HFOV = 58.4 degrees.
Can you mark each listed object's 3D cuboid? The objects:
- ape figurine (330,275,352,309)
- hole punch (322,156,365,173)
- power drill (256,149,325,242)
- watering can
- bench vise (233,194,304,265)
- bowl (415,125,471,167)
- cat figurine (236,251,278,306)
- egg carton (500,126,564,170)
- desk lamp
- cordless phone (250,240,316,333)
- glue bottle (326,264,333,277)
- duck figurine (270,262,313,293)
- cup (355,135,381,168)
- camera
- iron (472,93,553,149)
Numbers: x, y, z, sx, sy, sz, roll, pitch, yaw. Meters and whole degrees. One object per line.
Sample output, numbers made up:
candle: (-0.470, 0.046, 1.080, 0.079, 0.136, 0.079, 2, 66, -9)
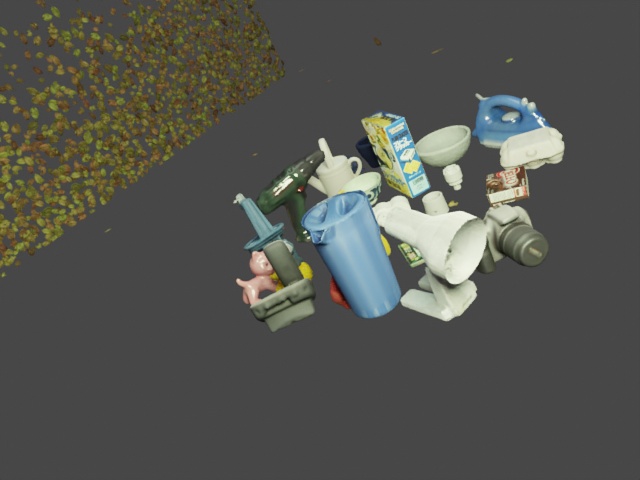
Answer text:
ape figurine: (0.050, 0.090, 1.225, 0.078, 0.092, 0.076, -27, 25, -2)
hole punch: (0.075, -0.246, 1.848, 0.101, 0.091, 0.108, -37, 27, -22)
power drill: (-0.050, -0.109, 1.567, 0.230, 0.209, 0.075, -31, 26, -10)
watering can: (0.032, -0.205, 1.689, 0.173, 0.194, 0.100, -31, 26, -10)
bench vise: (-0.128, -0.022, 1.460, 0.206, 0.220, 0.122, 2, 37, 45)
bowl: (0.352, -0.253, 1.615, 0.167, 0.075, 0.167, -21, 26, 11)
cat figurine: (-0.151, 0.083, 1.402, 0.128, 0.118, 0.067, -41, 29, -28)
egg carton: (0.516, -0.218, 1.398, 0.150, 0.069, 0.107, -14, 28, 24)
desk lamp: (0.208, 0.037, 1.031, 0.118, 0.214, 0.202, -39, 28, -25)
cordless phone: (-0.099, 0.095, 1.250, 0.147, 0.185, 0.094, -28, 25, -3)
glue bottle: (0.012, 0.005, 1.329, 0.037, 0.173, 0.078, -22, 26, 9)
duck figurine: (-0.073, 0.079, 1.372, 0.105, 0.086, 0.077, -37, 27, -20)
cup: (0.173, -0.274, 1.802, 0.091, 0.095, 0.117, -27, 25, -2)
camera: (0.357, -0.001, 1.096, 0.143, 0.101, 0.136, -28, 25, -3)
iron: (0.514, -0.326, 1.521, 0.119, 0.142, 0.257, -36, 27, -19)
